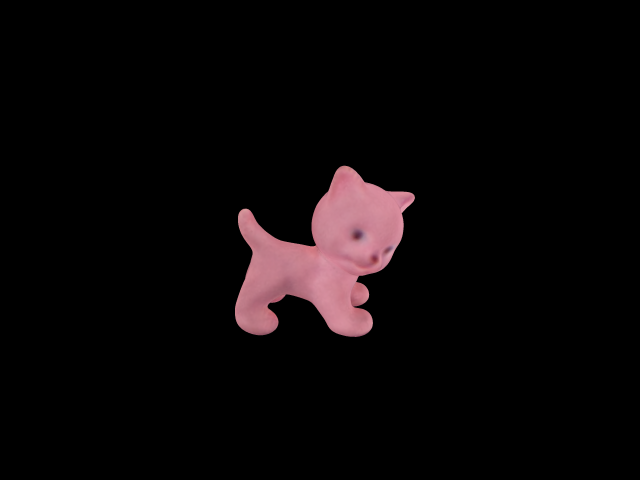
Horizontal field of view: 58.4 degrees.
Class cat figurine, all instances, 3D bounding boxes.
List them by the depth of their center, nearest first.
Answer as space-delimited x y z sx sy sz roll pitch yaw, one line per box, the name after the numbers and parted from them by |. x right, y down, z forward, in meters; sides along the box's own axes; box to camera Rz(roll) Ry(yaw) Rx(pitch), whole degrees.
0.004 0.001 0.400 0.128 0.118 0.067 0 25 0 | cat figurine
